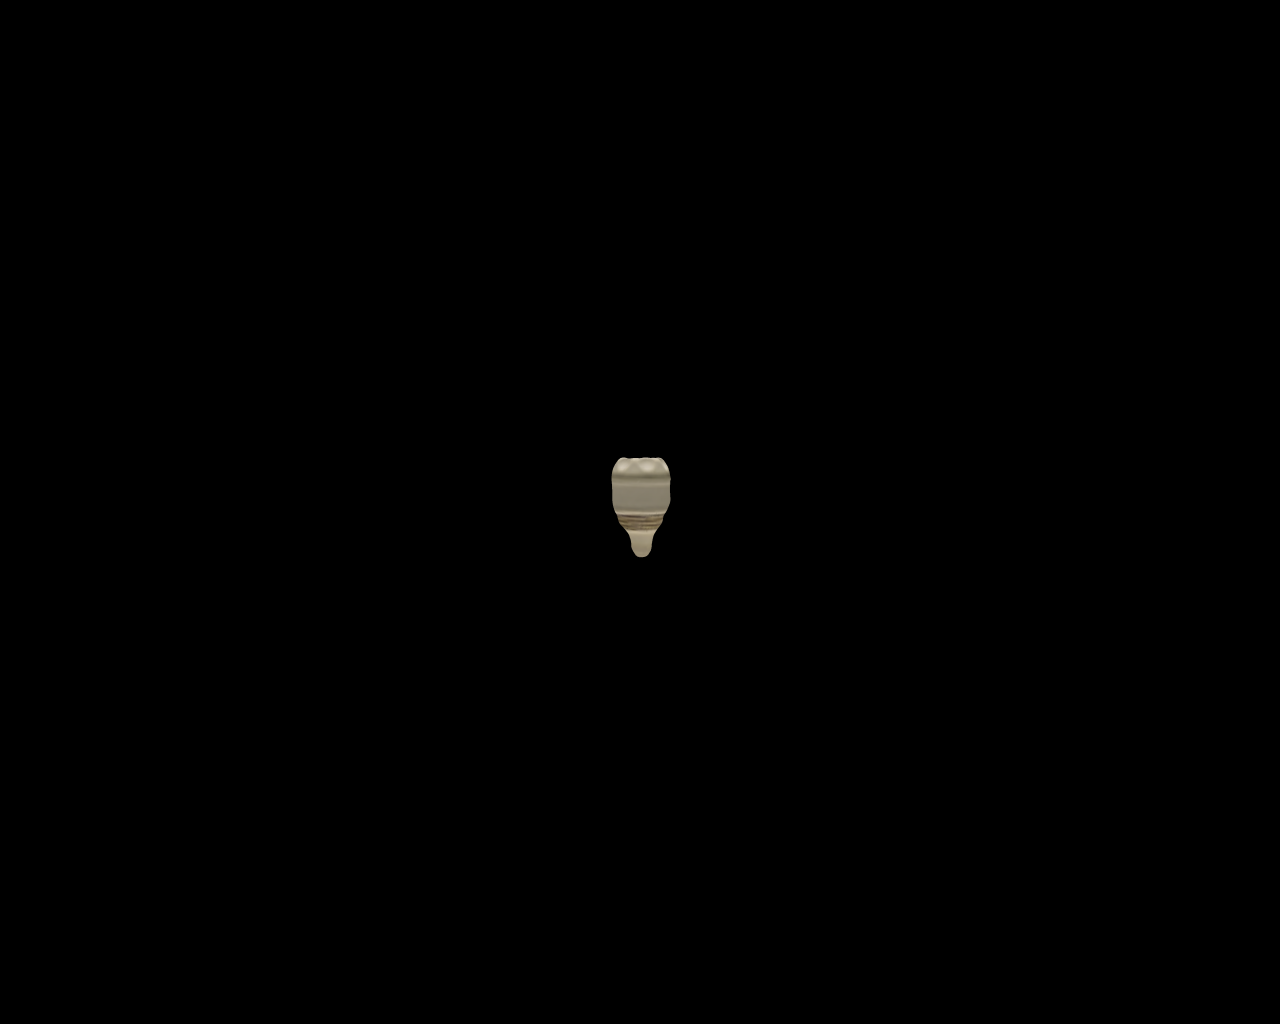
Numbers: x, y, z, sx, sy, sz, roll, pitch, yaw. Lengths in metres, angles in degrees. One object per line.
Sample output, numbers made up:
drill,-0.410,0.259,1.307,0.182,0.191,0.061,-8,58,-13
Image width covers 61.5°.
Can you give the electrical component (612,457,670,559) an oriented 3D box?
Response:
electrical component,0.001,-0.003,0.650,0.035,0.061,0.035,0,5,0
